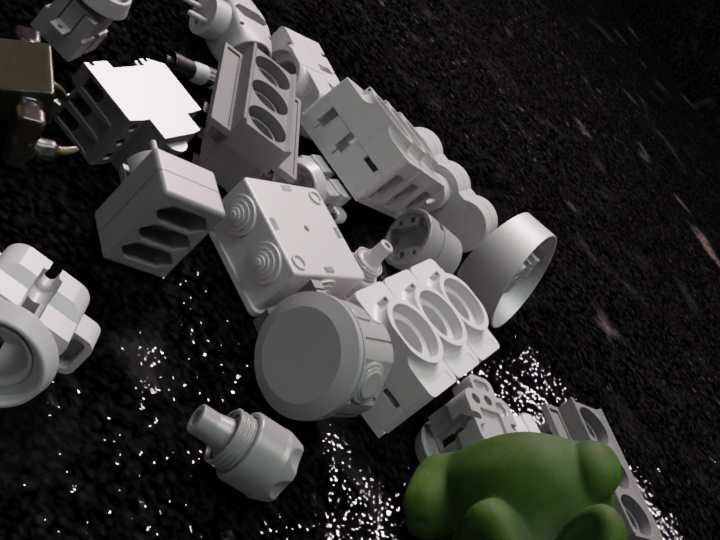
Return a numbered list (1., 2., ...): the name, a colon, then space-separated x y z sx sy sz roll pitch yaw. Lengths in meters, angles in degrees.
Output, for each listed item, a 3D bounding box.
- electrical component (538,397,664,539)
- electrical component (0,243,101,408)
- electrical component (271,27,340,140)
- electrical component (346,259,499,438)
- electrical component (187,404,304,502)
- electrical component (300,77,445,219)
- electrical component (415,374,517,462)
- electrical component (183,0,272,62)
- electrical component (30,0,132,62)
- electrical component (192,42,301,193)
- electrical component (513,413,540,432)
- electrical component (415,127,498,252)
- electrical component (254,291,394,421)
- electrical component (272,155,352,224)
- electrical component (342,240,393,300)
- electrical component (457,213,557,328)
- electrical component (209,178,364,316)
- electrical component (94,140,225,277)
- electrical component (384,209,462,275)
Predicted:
1. electrical component: 0.180 0.172 0.854 0.079 0.063 0.121 24 35 -41
2. electrical component: -0.168 0.029 0.516 0.078 0.058 0.057 40 24 -18
3. electrical component: -0.056 -0.167 0.964 0.056 0.050 0.089 14 42 -51
4. electrical component: 0.039 0.051 0.801 0.089 0.062 0.150 53 26 8
5. electrical component: -0.066 0.097 0.596 0.062 0.043 0.043 36 28 -20
6. electrical component: 0.017 -0.104 0.935 0.089 0.062 0.150 55 11 13
7. electrical component: 0.077 0.123 0.768 0.058 0.057 0.078 23 36 -41
8. electrical component: -0.121 -0.214 0.934 0.079 0.043 0.077 20 38 -45
9. electrical component: -0.195 -0.184 0.765 0.048 0.055 0.066 45 26 -8
10. electrical component: -0.087 -0.114 0.828 0.079 0.063 0.121 36 29 -25
11. electrical component: 0.116 0.136 0.825 0.055 0.048 0.066 22 36 -55
12. electrical component: 0.071 -0.076 1.035 0.138 0.052 0.074 52 26 7
13. electrical component: -0.023 0.056 0.681 0.051 0.080 0.080 16 41 -56
14. electrical component: -0.042 -0.064 0.852 0.066 0.048 0.055 54 19 11
15. electrical component: 0.000 0.000 0.811 0.035 0.061 0.035 36 28 -23
16. electrical component: 0.140 -0.003 0.996 0.064 0.099 0.099 49 25 16
17. electrical component: -0.053 -0.016 0.764 0.100 0.048 0.099 4 51 -55
18. electrical component: -0.129 -0.048 0.671 0.047 0.066 0.076 22 37 -43
19. electrical component: 0.055 -0.018 0.931 0.047 0.055 0.055 32 30 -37
